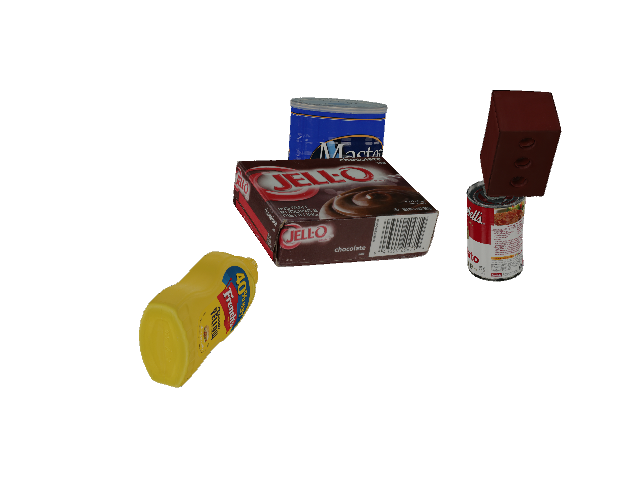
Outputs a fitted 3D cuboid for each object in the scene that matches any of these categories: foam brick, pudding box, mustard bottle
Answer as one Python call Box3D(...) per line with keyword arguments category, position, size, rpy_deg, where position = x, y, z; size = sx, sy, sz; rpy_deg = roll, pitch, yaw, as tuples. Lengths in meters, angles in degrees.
Box3D(category="foam brick", position=(0.169, -0.083, 0.912), size=(0.053, 0.051, 0.078), rpy_deg=(0, -43, -1))
Box3D(category="pudding box", position=(0.008, -0.022, 0.711), size=(0.113, 0.039, 0.090), rpy_deg=(-2, 30, -24))
Box3D(category="mustard bottle", position=(-0.116, 0.066, 1.112), size=(0.058, 0.096, 0.191), rpy_deg=(11, 28, 21))

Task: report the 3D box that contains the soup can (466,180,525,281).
Box3D(category="soup can", position=(0.206, -0.012, 1.250), size=(0.068, 0.102, 0.068), rpy_deg=(-4, 30, 2))

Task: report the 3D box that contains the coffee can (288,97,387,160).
Box3D(category="coffee can", position=(0.015, -0.078, 1.140), size=(0.103, 0.140, 0.103), rpy_deg=(4, 12, -1))
